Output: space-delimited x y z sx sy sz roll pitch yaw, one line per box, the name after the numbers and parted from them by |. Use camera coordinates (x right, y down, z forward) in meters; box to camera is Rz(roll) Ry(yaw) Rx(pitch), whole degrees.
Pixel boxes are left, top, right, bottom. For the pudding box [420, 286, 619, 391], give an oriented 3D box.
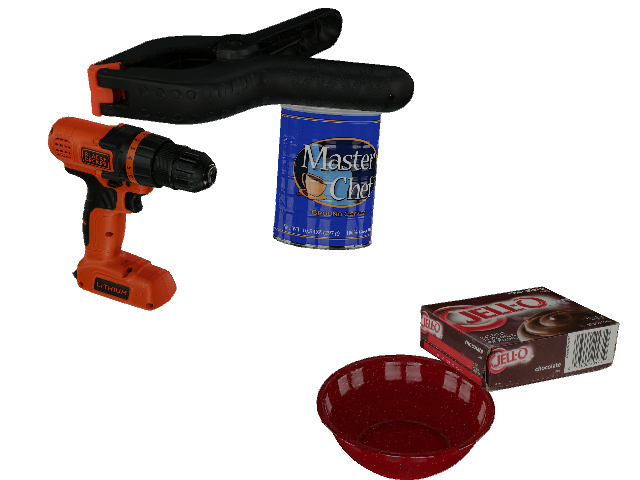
0.141 0.068 0.768 0.113 0.039 0.090 -5 18 -25 | pudding box

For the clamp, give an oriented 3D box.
-0.044 -0.099 0.600 0.171 0.039 0.120 -3 26 -11 | clamp

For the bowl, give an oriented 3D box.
0.077 0.169 0.979 0.162 0.055 0.162 0 27 0 | bowl

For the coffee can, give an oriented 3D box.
0.007 -0.070 1.082 0.103 0.140 0.103 4 12 -1 | coffee can

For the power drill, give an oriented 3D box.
-0.186 -0.025 1.077 0.185 0.188 0.057 16 31 22 | power drill
